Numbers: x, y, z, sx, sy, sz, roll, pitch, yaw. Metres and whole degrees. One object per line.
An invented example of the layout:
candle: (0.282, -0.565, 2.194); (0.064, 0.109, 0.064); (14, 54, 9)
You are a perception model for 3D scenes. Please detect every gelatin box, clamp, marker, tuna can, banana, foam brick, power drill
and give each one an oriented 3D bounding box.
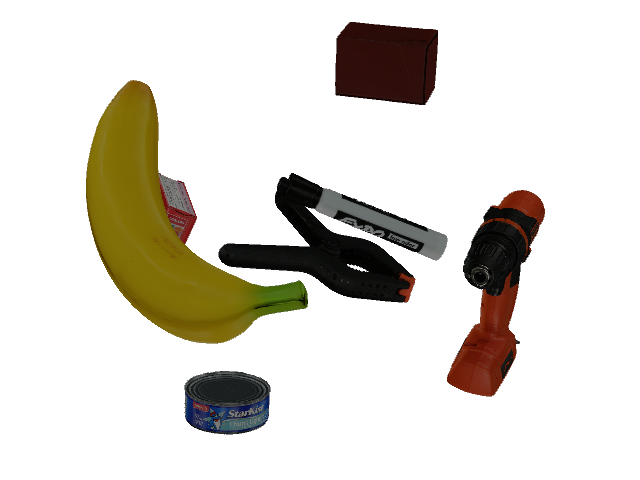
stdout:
gelatin box: (-0.136, -0.008, 0.893); (0.030, 0.073, 0.089); (21, 16, -23)
clamp: (0.001, 0.020, 1.185); (0.210, 0.036, 0.164); (27, 36, 17)
marker: (0.028, -0.016, 0.714); (0.121, 0.020, 0.020); (22, -5, -12)
tuna can: (-0.093, 0.161, 1.063); (0.086, 0.034, 0.086); (3, 14, -1)
banana: (-0.078, -0.010, 0.521); (0.069, 0.037, 0.198); (-28, 49, -14)
foam brick: (0.055, -0.148, 0.889); (0.078, 0.051, 0.053); (9, 28, 14)
power drill: (0.173, 0.059, 1.067); (0.057, 0.188, 0.184); (18, 29, 19)
